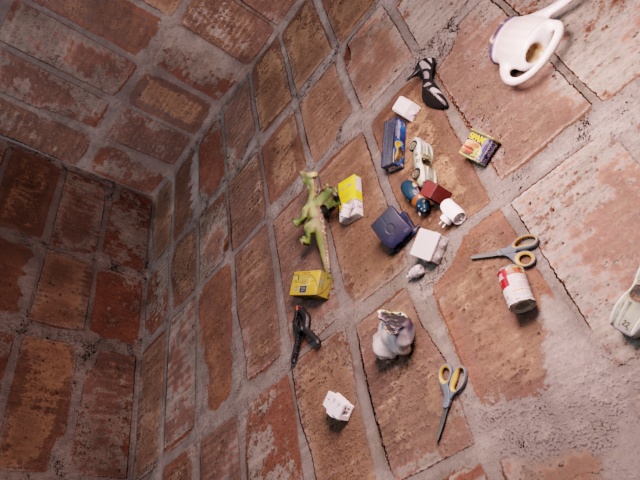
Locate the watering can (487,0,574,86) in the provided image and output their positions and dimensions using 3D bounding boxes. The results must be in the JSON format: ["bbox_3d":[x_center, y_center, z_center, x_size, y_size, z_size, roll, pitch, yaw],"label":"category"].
[{"bbox_3d":[0.626,-0.613,1.503,0.345,0.103,0.228,-59,34,11],"label":"watering can"}]

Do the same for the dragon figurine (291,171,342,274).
[{"bbox_3d":[0.006,-0.099,1.971,0.418,0.122,0.237,63,140,30],"label":"dragon figurine"}]

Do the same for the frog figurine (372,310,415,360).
[{"bbox_3d":[0.218,0.295,1.527,0.139,0.123,0.156,39,139,47],"label":"frog figurine"}]
